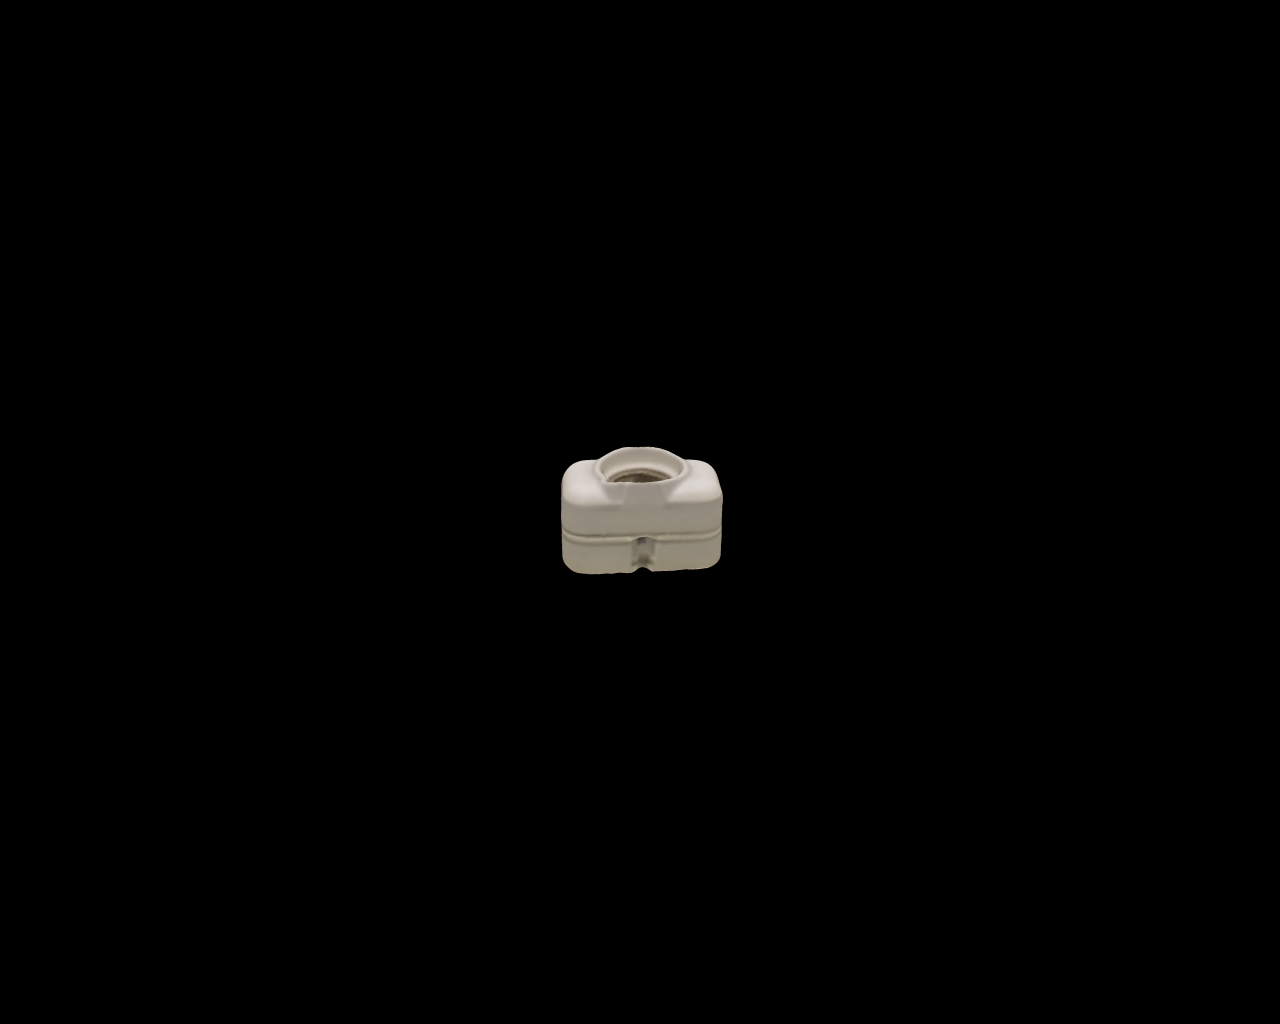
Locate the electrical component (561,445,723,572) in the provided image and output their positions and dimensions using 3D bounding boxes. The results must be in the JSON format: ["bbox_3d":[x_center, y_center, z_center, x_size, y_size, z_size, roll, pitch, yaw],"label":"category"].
[{"bbox_3d":[0.001,-0.003,0.650,0.095,0.059,0.054,-1,28,-2],"label":"electrical component"}]
